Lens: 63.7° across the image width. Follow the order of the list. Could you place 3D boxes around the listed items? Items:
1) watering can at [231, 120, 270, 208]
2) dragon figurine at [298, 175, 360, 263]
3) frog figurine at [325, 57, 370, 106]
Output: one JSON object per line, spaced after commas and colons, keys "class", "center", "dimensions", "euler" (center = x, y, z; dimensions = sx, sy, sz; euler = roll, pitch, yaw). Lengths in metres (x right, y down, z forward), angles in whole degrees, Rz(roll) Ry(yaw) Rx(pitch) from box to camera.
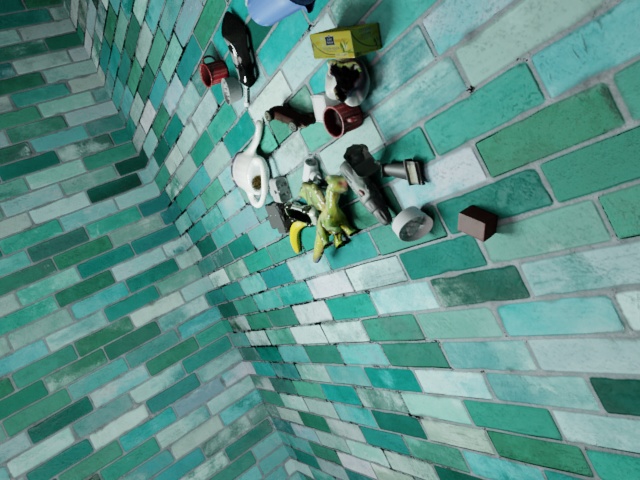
{"class": "watering can", "center": [-0.264, -0.300, 2.003], "dimensions": [0.226, 0.104, 0.343], "euler": [24, 119, 52]}
{"class": "dragon figurine", "center": [0.005, -0.087, 1.730], "dimensions": [0.245, 0.123, 0.403], "euler": [63, 146, 12]}
{"class": "frog figurine", "center": [0.073, -0.423, 1.391], "dimensions": [0.137, 0.122, 0.160], "euler": [54, -174, -1]}
